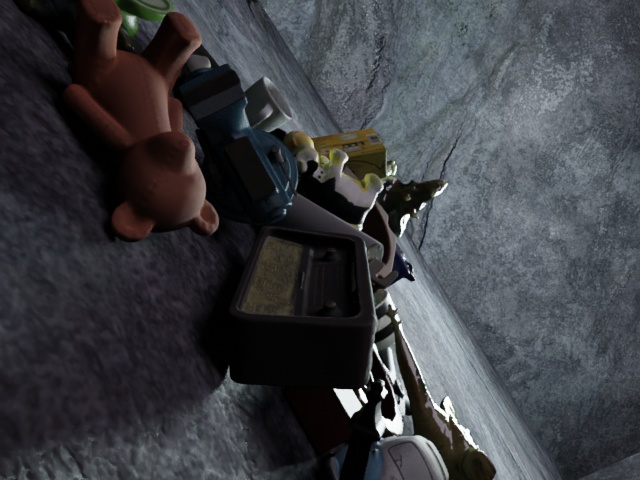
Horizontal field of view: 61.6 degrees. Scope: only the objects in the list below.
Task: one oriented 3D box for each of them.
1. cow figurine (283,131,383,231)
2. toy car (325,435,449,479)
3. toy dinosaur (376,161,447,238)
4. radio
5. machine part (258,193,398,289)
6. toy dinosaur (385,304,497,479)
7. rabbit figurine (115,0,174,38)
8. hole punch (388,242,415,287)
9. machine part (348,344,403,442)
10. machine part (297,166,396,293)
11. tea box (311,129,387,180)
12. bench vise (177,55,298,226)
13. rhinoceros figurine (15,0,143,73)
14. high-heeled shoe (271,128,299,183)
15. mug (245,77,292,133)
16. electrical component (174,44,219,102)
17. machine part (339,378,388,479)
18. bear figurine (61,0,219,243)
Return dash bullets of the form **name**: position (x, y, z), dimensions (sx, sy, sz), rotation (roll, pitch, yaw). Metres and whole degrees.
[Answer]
- **cow figurine**: position (0.005, -0.084, 0.792), dimensions (0.167, 0.098, 0.068), rotation (32, -22, -15)
- **toy car**: position (0.081, 0.250, 0.554), dimensions (0.161, 0.103, 0.109), rotation (31, 31, -59)
- **toy dinosaur**: position (0.058, -0.120, 1.151), dimensions (0.405, 0.131, 0.192), rotation (18, 28, 15)
- **radio**: position (-0.014, 0.059, 0.562), dimensions (0.230, 0.131, 0.073), rotation (-85, 180, -68)
- **machine part**: position (-0.002, -0.002, 0.738), dimensions (0.243, 0.079, 0.079), rotation (34, 1, 28)
- **toy dinosaur**: position (0.186, 0.318, 0.760), dimensions (0.198, 0.105, 0.471), rotation (-2, 72, -83)
- **rabbit figurine**: position (-0.270, -0.337, 0.680), dimensions (0.158, 0.121, 0.170), rotation (58, 30, -32)
- **hole punch**: position (0.119, 0.051, 1.135), dimensions (0.142, 0.116, 0.092), rotation (59, 21, 8)
- **machine part**: position (0.040, 0.174, 0.680), dimensions (0.179, 0.056, 0.179), rotation (54, 15, -21)
- **machine part**: position (0.036, -0.014, 0.916), dimensions (0.201, 0.087, 0.201), rotation (46, 36, -21)
- **tea box**: position (0.039, -0.160, 1.066), dimensions (0.098, 0.170, 0.068), rotation (-108, -171, -50)
- **bench vise**: position (-0.109, -0.108, 0.675), dimensions (0.223, 0.129, 0.240), rotation (49, -8, 5)
- **rhinoceros figurine**: position (-0.248, -0.246, 0.561), dimensions (0.190, 0.073, 0.112), rotation (57, 15, -5)
- **high-heeled shoe**: position (-0.091, -0.174, 0.951), dimensions (0.145, 0.086, 0.248), rotation (59, 7, 8)
- **mug**: position (-0.110, -0.198, 0.878), dimensions (0.080, 0.107, 0.110), rotation (49, 20, -27)
- **electrical component**: position (-0.181, -0.239, 0.824), dimensions (0.114, 0.058, 0.134), rotation (45, 17, -36)
- **machine part**: position (0.034, 0.192, 0.475), dimensions (0.039, 0.139, 0.084), rotation (17, -10, 5)
- **bear figurine**: position (-0.152, -0.102, 0.481), dimensions (0.120, 0.132, 0.196), rotation (-3, 54, -43)
